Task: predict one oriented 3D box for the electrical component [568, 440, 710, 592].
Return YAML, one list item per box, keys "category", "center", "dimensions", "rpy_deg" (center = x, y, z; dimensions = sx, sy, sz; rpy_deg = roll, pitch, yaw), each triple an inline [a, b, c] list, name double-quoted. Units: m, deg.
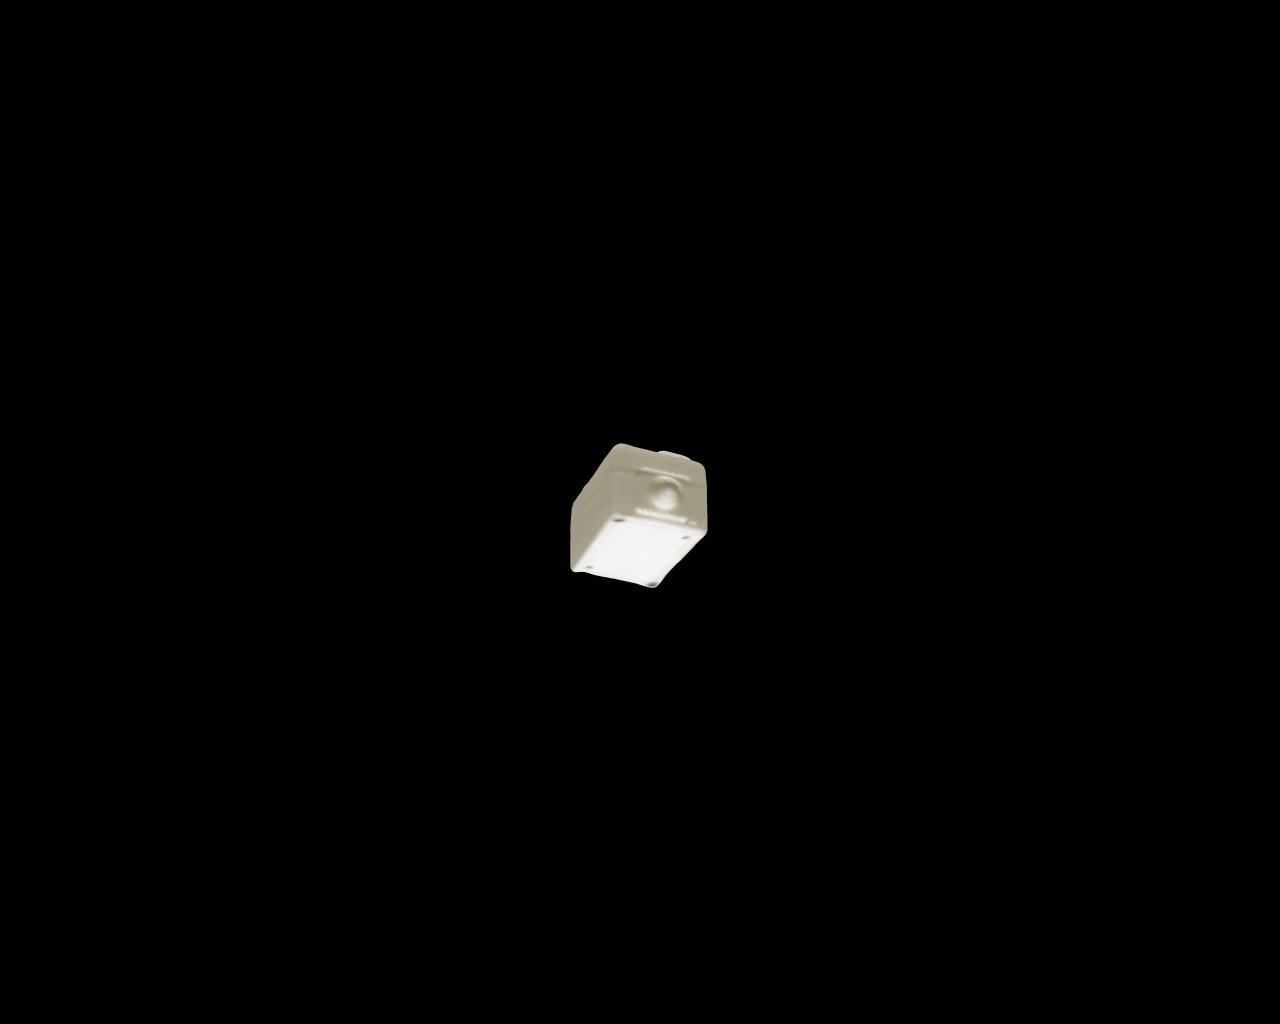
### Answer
- category: "electrical component"
  center: [0.001, -0.003, 0.650]
  dimensions: [0.062, 0.061, 0.096]
  rpy_deg: [12, -33, -19]
